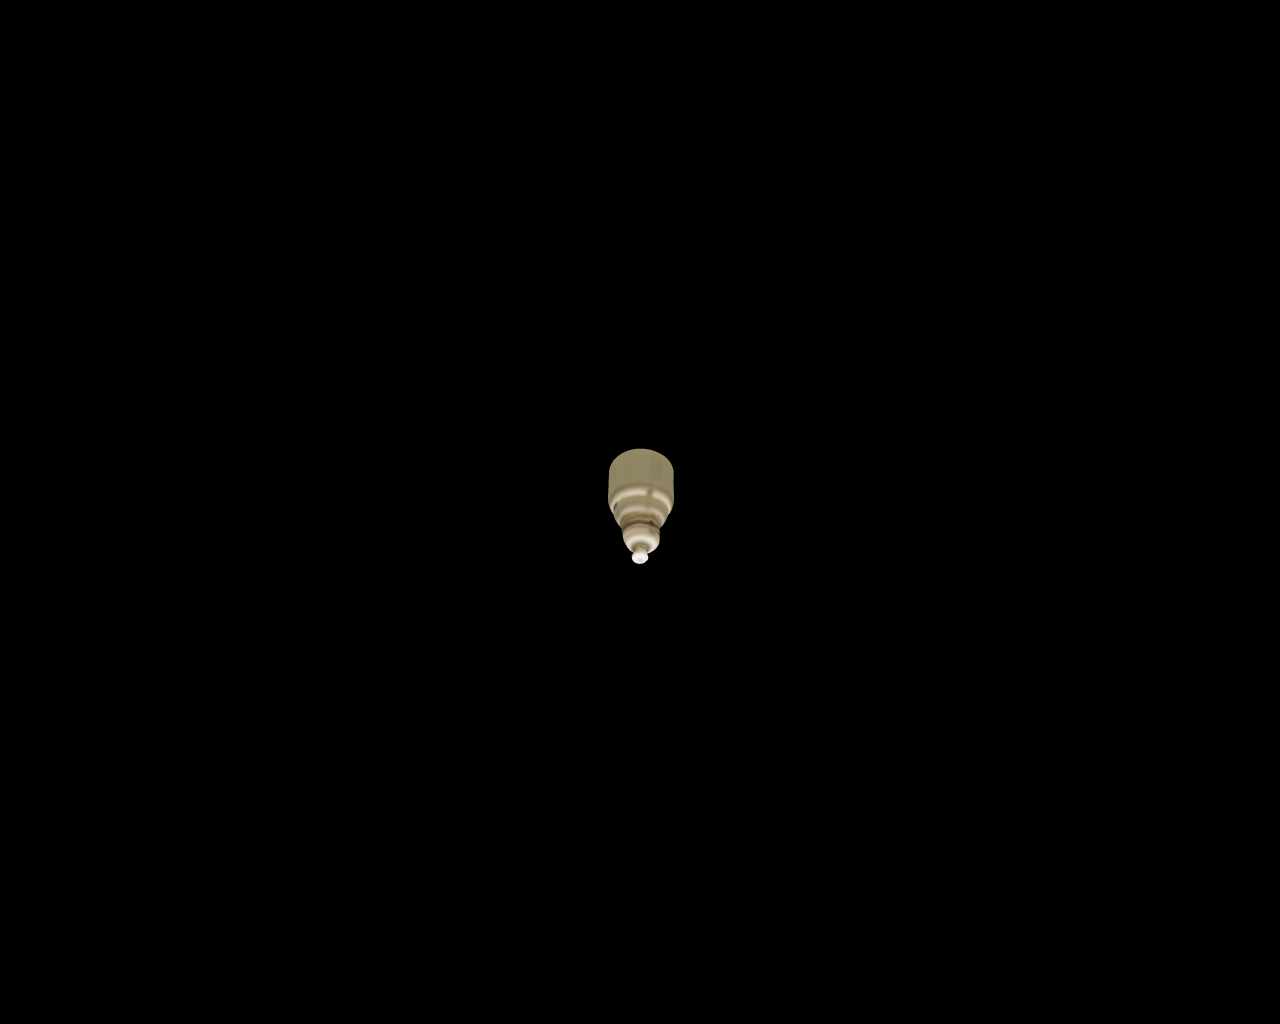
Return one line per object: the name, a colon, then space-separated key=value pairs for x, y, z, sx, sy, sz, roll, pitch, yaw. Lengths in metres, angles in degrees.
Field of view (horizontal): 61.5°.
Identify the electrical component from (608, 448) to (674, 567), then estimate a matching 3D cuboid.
electrical component: x=0.001 y=-0.003 z=0.650 sx=0.040 sy=0.078 sz=0.040 roll=0 pitch=-37 yaw=0
